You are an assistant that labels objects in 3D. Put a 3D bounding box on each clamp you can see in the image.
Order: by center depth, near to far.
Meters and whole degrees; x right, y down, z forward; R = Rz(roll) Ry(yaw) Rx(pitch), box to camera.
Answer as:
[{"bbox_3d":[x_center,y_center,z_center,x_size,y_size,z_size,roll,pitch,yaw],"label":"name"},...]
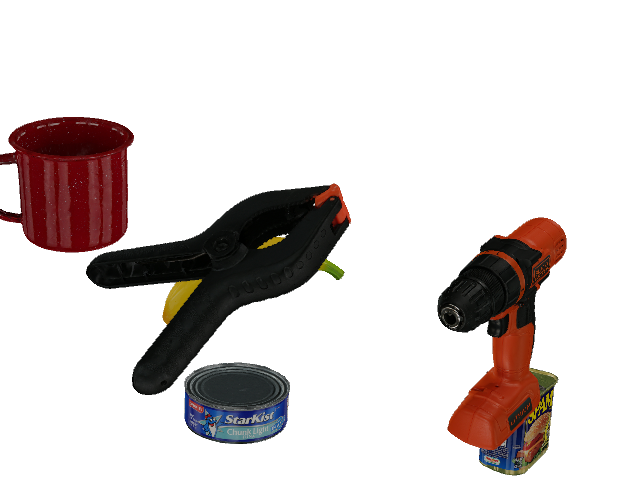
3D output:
[{"bbox_3d":[-0.057,0.023,0.651,0.171,0.120,0.039,-24,-40,2],"label":"clamp"}]

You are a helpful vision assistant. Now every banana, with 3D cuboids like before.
[{"bbox_3d":[-0.080,0.036,1.042,0.198,0.069,0.037,-15,21,20],"label":"banana"}]

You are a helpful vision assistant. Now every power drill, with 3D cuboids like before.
[{"bbox_3d":[0.155,0.089,0.943,0.057,0.188,0.184,22,34,32],"label":"power drill"}]

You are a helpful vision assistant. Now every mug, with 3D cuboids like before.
[{"bbox_3d":[-0.202,-0.041,0.822,0.117,0.081,0.093,-5,26,-19],"label":"mug"}]

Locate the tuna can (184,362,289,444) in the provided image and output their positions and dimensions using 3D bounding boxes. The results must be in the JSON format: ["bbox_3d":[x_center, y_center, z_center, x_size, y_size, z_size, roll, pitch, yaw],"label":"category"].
[{"bbox_3d":[-0.068,0.132,0.868,0.086,0.034,0.086,3,17,-1],"label":"tuna can"}]

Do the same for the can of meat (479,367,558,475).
[{"bbox_3d":[0.208,0.190,1.126,0.058,0.084,0.101,11,16,31],"label":"can of meat"}]
